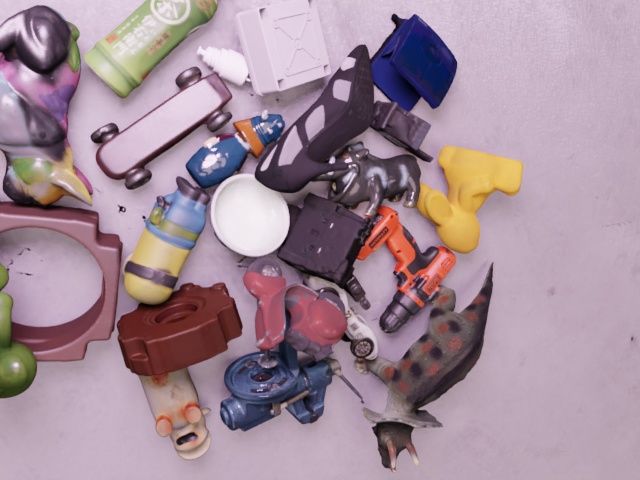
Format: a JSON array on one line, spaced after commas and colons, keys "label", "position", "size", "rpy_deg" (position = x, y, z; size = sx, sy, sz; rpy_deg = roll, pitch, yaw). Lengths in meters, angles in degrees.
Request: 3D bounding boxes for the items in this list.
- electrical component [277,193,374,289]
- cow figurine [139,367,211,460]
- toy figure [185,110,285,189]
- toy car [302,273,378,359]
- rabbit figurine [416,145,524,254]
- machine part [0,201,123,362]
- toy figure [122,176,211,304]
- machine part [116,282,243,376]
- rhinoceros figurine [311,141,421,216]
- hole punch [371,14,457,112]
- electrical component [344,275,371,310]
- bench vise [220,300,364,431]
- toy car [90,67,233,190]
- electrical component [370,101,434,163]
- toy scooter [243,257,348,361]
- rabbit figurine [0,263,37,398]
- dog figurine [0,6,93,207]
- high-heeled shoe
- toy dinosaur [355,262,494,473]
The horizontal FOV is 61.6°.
[{"label": "electrical component", "position": [-0.002, -0.002, 0.813], "size": [0.134, 0.058, 0.115], "rpy_deg": [22, 78, 18]}, {"label": "cow figurine", "position": [-0.222, 0.245, 0.820], "size": [0.085, 0.127, 0.194], "rpy_deg": [-22, 97, -14]}, {"label": "toy figure", "position": [-0.119, -0.135, 0.769], "size": [0.154, 0.058, 0.064], "rpy_deg": [-38, 158, -11]}, {"label": "toy car", "position": [0.036, 0.120, 0.890], "size": [0.056, 0.074, 0.201], "rpy_deg": [-38, 114, -5]}, {"label": "rabbit figurine", "position": [0.237, -0.062, 0.888], "size": [0.162, 0.122, 0.173], "rpy_deg": [6, 104, -17]}, {"label": "machine part", "position": [-0.375, 0.055, 0.716], "size": [0.201, 0.087, 0.201], "rpy_deg": [5, 105, -21]}, {"label": "toy figure", "position": [-0.217, 0.004, 0.756], "size": [0.082, 0.089, 0.180], "rpy_deg": [29, 96, -17]}, {"label": "machine part", "position": [-0.198, 0.119, 0.754], "size": [0.179, 0.179, 0.056], "rpy_deg": [-17, 110, -15]}, {"label": "rhinoceros figurine", "position": [0.073, -0.097, 0.842], "size": [0.190, 0.073, 0.112], "rpy_deg": [-3, 108, -20]}, {"label": "hole punch", "position": [0.149, -0.267, 0.815], "size": [0.142, 0.092, 0.116], "rpy_deg": [37, 87, -21]}, {"label": "electrical component", "position": [0.050, 0.072, 0.887], "size": [0.021, 0.063, 0.094], "rpy_deg": [-35, 113, -7]}, {"label": "bench vise", "position": [-0.058, 0.195, 0.857], "size": [0.224, 0.129, 0.240], "rpy_deg": [-12, 113, -20]}, {"label": "toy car", "position": [-0.212, -0.153, 0.733], "size": [0.202, 0.053, 0.089], "rpy_deg": [-38, 95, -7]}, {"label": "electrical component", "position": [0.137, -0.169, 0.844], "size": [0.119, 0.075, 0.047], "rpy_deg": [26, 96, -21]}, {"label": "toy scooter", "position": [-0.037, 0.115, 0.756], "size": [0.183, 0.135, 0.075], "rpy_deg": [35, 127, -23]}, {"label": "rabbit figurine", "position": [-0.381, 0.121, 0.618], "size": [0.121, 0.159, 0.170], "rpy_deg": [-36, 130, -18]}, {"label": "dog figurine", "position": [-0.336, -0.147, 0.663], "size": [0.191, 0.109, 0.219], "rpy_deg": [-38, 119, -10]}, {"label": "high-heeled shoe", "position": [-0.006, -0.178, 0.784], "size": [0.086, 0.145, 0.249], "rpy_deg": [51, 46, -52]}, {"label": "toy dinosaur", "position": [0.199, 0.202, 0.911], "size": [0.131, 0.192, 0.405], "rpy_deg": [41, 90, -27]}]
